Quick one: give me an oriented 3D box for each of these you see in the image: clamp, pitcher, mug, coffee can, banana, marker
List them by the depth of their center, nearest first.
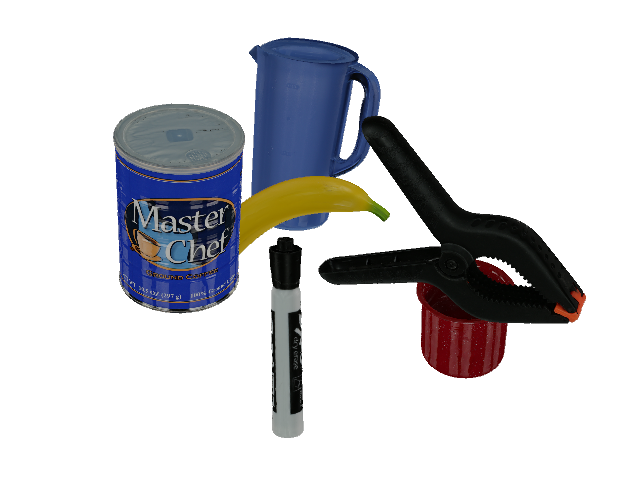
[{"bbox_3d":[-0.020,0.057,0.623,0.020,0.121,0.020,0,17,0],"label":"marker"},{"bbox_3d":[0.102,0.000,0.810,0.210,0.165,0.036,20,42,15],"label":"clamp"},{"bbox_3d":[-0.115,-0.027,0.874,0.103,0.140,0.103,3,35,-3],"label":"coffee can"},{"bbox_3d":[0.135,0.070,1.032,0.093,0.081,0.117,-9,38,-8],"label":"mug"},{"bbox_3d":[-0.034,-0.025,1.058,0.198,0.069,0.037,-13,21,26],"label":"banana"},{"bbox_3d":[-0.019,-0.138,1.416,0.144,0.243,0.149,-2,24,-21],"label":"pitcher"}]
